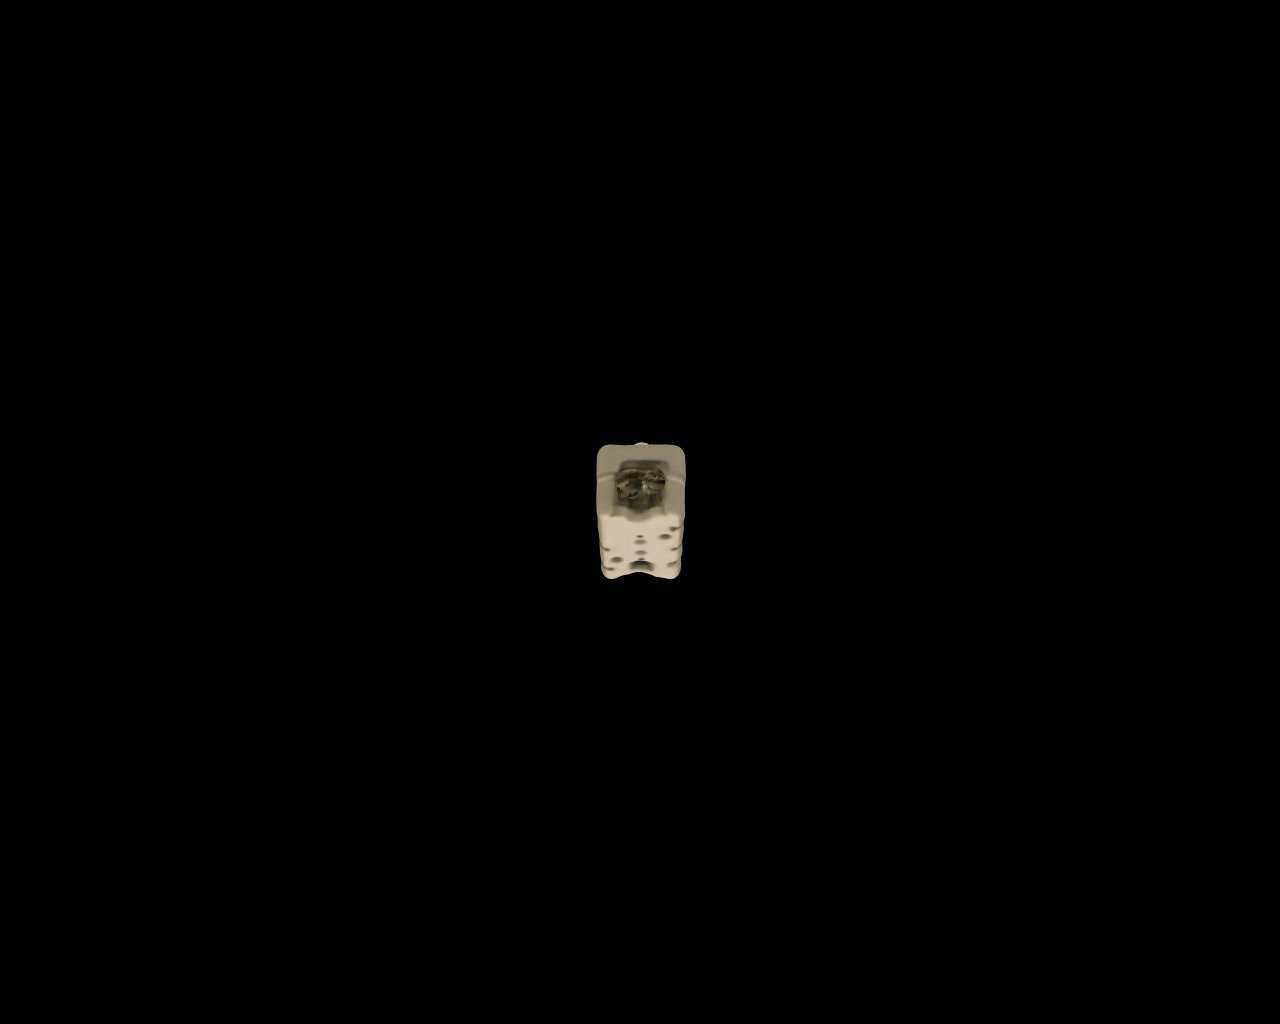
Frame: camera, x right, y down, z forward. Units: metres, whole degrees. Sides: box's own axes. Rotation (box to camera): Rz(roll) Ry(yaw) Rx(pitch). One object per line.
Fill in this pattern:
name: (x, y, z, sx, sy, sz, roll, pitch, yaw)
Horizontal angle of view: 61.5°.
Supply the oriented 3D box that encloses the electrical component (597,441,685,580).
electrical component: (0.001, -0.003, 0.650, 0.050, 0.056, 0.089, 0, -28, 0)
